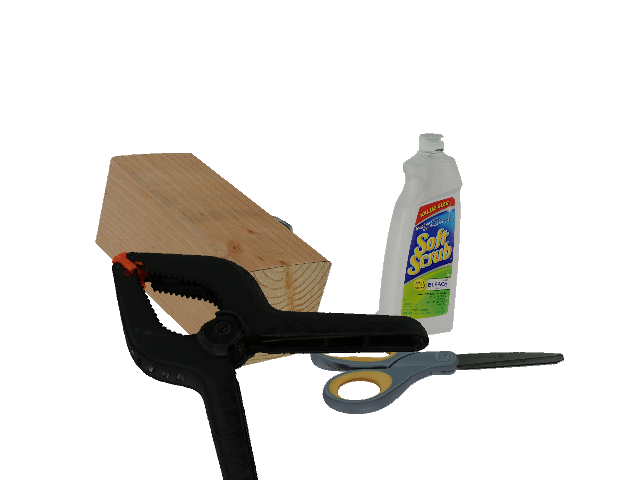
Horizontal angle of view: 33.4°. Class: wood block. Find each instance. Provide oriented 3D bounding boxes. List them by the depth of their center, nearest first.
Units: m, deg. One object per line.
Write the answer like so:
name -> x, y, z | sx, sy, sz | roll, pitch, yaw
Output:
wood block -> -0.097, 0.010, 0.908 | 0.090, 0.091, 0.206 | -7, 33, -42

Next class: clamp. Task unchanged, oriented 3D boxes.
clamp -> -0.048, 0.061, 0.677 | 0.164, 0.036, 0.210 | -38, 57, -21

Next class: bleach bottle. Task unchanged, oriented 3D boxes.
bleach bottle -> 0.125, -0.008, 1.342 | 0.102, 0.251, 0.068 | -3, 16, -17

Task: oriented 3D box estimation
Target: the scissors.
scissors -> 0.088, 0.108, 0.838 | 0.202, 0.016, 0.096 | 6, 35, 10

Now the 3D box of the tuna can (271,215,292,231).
tuna can -> -0.074, -0.003, 1.127 | 0.086, 0.034, 0.086 | 9, 18, -3
